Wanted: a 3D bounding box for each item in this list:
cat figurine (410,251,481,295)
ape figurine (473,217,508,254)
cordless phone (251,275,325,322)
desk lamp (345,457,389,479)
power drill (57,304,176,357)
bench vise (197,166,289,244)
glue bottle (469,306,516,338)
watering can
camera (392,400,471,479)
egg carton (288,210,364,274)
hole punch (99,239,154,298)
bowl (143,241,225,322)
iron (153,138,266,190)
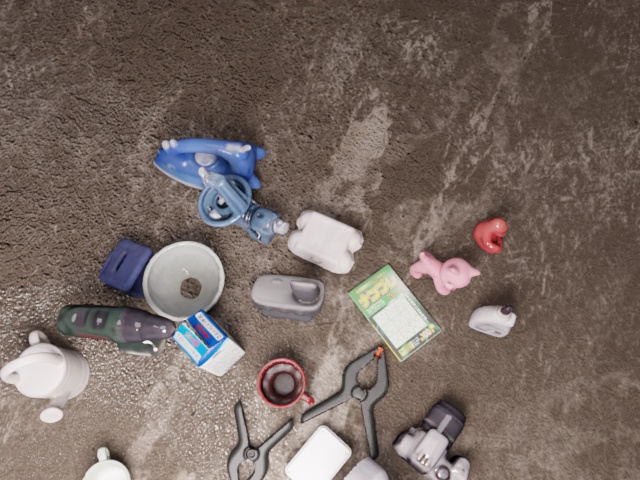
[{"bbox_3d":[0.254,0.060,1.168,0.127,0.118,0.067,30,75,10],"label":"cat figurine"},{"bbox_3d":[0.366,-0.018,1.205,0.076,0.092,0.078,34,76,11],"label":"ape figurine"},{"bbox_3d":[-0.065,0.097,1.125,0.147,0.185,0.094,4,72,2],"label":"cordless phone"},{"bbox_3d":[0.115,0.477,0.983,0.203,0.213,0.118,37,76,12],"label":"desk lamp"},{"bbox_3d":[-0.364,0.170,1.092,0.229,0.208,0.075,5,72,3],"label":"power drill"},{"bbox_3d":[-0.162,-0.083,1.167,0.207,0.220,0.121,7,72,3],"label":"bench vise"},{"bbox_3d":[0.343,0.150,1.108,0.078,0.173,0.037,20,73,8],"label":"glue bottle"},{"bbox_3d":[-0.515,0.252,1.075,0.172,0.194,0.101,43,78,13],"label":"watering can"},{"bbox_3d":[0.228,0.382,1.072,0.143,0.101,0.137,36,76,12],"label":"camera"},{"bbox_3d":[0.011,0.004,1.215,0.150,0.069,0.107,23,74,8],"label":"egg carton"},{"bbox_3d":[-0.401,0.057,1.192,0.101,0.091,0.109,23,74,8],"label":"hole punch"},{"bbox_3d":[-0.275,0.091,1.187,0.167,0.075,0.167,0,72,1],"label":"bowl"},{"bbox_3d":[-0.254,-0.182,1.241,0.258,0.141,0.119,6,72,3],"label":"iron"}]
